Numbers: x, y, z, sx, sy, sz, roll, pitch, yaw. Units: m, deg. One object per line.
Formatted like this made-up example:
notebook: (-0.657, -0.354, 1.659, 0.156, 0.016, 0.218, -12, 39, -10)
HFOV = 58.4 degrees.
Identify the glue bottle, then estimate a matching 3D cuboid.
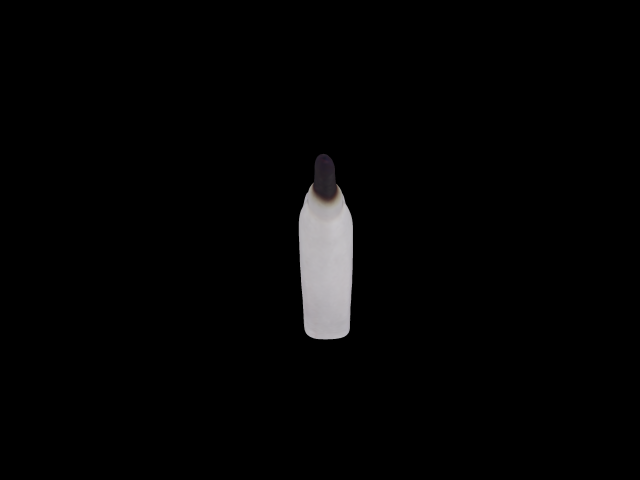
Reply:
glue bottle: (0.004, 0.001, 0.400, 0.037, 0.173, 0.078, -3, 55, -1)
